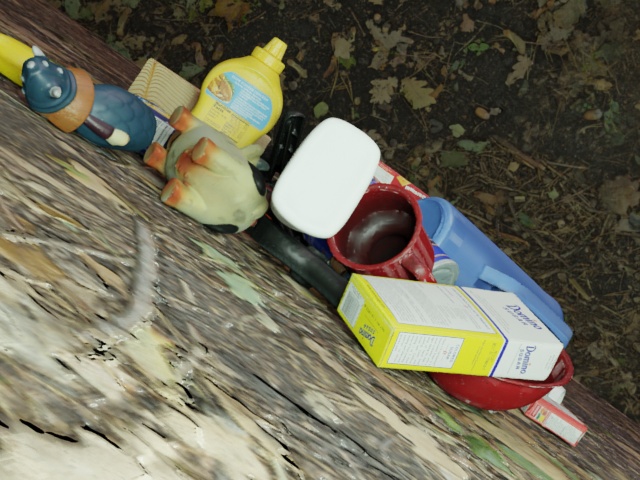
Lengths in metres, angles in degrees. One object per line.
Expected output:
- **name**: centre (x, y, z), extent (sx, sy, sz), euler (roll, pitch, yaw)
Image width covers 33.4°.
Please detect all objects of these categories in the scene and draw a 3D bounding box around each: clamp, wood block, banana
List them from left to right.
- **banana**: centre (-0.260, -0.152, 1.047), extent (0.197, 0.037, 0.070), euler (34, 5, -18)
- **wood block**: centre (-0.163, -0.146, 1.392), extent (0.090, 0.091, 0.205), euler (36, 5, 27)
- **clamp**: centre (-0.051, -0.072, 1.257), extent (0.036, 0.164, 0.210), euler (-2, 8, -18)
- **clamp**: centre (-0.002, 0.032, 1.025), extent (0.172, 0.039, 0.120), euler (41, -4, 32)

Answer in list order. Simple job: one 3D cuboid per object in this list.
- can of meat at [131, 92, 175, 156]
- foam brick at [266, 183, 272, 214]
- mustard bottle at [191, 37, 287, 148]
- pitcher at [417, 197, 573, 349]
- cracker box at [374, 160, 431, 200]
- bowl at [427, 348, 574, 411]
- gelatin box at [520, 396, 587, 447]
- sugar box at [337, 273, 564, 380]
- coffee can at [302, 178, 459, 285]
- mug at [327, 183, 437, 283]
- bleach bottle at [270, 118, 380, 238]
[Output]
- **can of meat**: centre (-0.175, -0.113, 1.158), extent (0.084, 0.057, 0.102), euler (34, 3, 10)
- **foam brick**: centre (-0.086, -0.047, 1.151), extent (0.053, 0.051, 0.078), euler (33, 4, -16)
- **mustard bottle**: centre (-0.099, -0.150, 1.231), extent (0.096, 0.191, 0.058), euler (34, 4, -9)
- **pitcher**: centre (0.189, 0.058, 1.301), extent (0.242, 0.149, 0.145), euler (43, 28, -31)
- **cracker box**: centre (0.033, -0.045, 1.425), extent (0.164, 0.072, 0.214), euler (35, -23, -10)
- **bowl**: centre (0.153, 0.113, 1.006), extent (0.162, 0.055, 0.162), euler (17, 21, -7)
- **gelatin box**: centre (0.273, 0.208, 1.283), extent (0.073, 0.030, 0.089), euler (34, 4, -5)
- **sugar box**: centre (0.112, 0.076, 0.922), extent (0.176, 0.048, 0.093), euler (11, 24, -28)
- **coffee can**: centre (0.063, 0.014, 1.129), extent (0.140, 0.103, 0.102), euler (49, 10, 25)
- **mug**: centre (0.070, 0.012, 1.016), extent (0.117, 0.093, 0.081), euler (40, -9, 34)
- **bleach bottle**: centre (-0.011, -0.046, 1.004), extent (0.068, 0.102, 0.251), euler (34, -8, -6)
